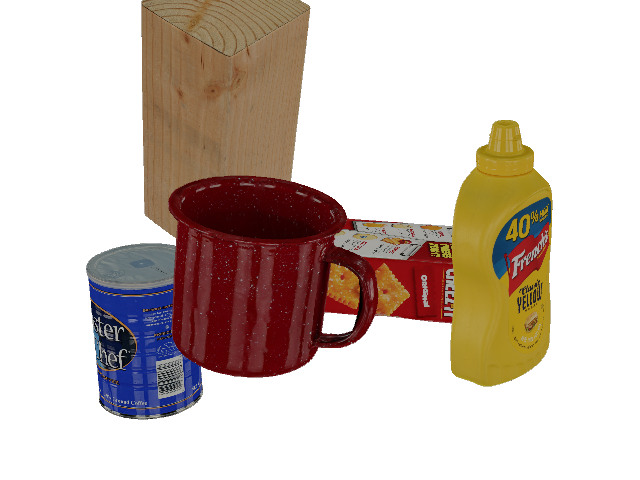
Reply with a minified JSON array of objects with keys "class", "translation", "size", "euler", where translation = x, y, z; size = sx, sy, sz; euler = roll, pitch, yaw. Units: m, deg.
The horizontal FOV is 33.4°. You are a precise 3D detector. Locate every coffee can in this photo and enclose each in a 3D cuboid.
[{"class":"coffee can","translation":[-0.167,0.085,1.026],"size":[0.103,0.140,0.103],"euler":[-1,20,0]}]

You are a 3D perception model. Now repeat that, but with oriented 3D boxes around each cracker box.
[{"class":"cracker box","translation":[0.063,0.029,1.133],"size":[0.214,0.072,0.164],"euler":[5,15,11]}]

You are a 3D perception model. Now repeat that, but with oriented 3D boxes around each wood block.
[{"class":"wood block","translation":[-0.078,-0.094,0.828],"size":[0.090,0.206,0.090],"euler":[33,50,24]}]

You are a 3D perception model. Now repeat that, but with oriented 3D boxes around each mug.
[{"class":"mug","translation":[-0.025,0.022,0.563],"size":[0.117,0.081,0.093],"euler":[14,24,16]}]

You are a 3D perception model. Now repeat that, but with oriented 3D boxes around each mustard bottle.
[{"class":"mustard bottle","translation":[0.135,0.005,0.789],"size":[0.058,0.192,0.096],"euler":[17,30,41]}]
